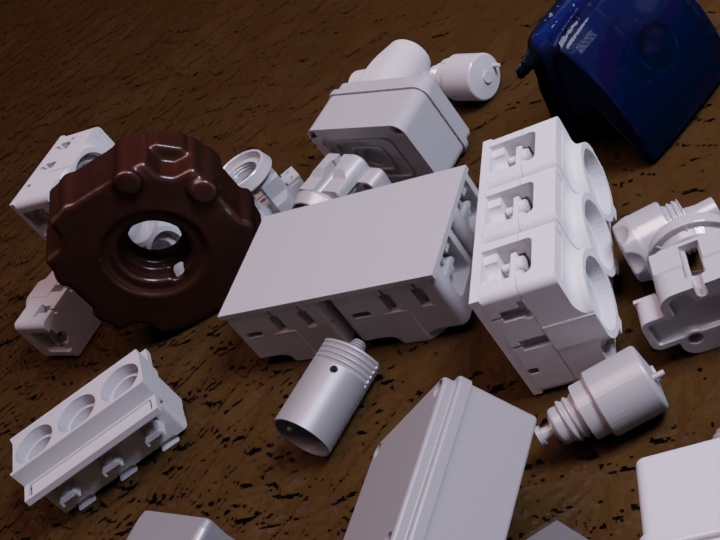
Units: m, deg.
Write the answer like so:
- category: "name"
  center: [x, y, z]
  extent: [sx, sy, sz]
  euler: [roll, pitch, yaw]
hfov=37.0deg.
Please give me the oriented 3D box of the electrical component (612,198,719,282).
- category: "electrical component"
  center: [0.190, -0.023, 0.658]
  extent: [0.062, 0.043, 0.043]
  euler: [-28, 35, 13]

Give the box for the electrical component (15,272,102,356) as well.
- category: "electrical component"
  center: [-0.277, 0.033, 1.018]
  extent: [0.056, 0.050, 0.089]
  euler: [-4, 46, 40]

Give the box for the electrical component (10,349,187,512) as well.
- category: "electrical component"
  center: [-0.199, 0.126, 0.824]
  extent: [0.121, 0.063, 0.078]
  euler: [-35, 33, 4]

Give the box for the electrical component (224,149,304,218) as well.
- category: "electrical component"
  center: [-0.093, -0.070, 0.965]
  extent: [0.078, 0.057, 0.058]
  euler: [-39, 34, -1]

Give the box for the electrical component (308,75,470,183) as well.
- category: "electrical component"
  center: [0.024, -0.113, 0.887]
  extent: [0.113, 0.078, 0.057]
  euler: [4, 55, 45]

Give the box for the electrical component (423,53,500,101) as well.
- category: "electrical component"
  center: [0.085, -0.166, 0.928]
  extent: [0.078, 0.040, 0.040]
  euler: [10, 57, 48]

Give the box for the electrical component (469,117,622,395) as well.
- category: "electrical component"
  center: [0.120, -0.013, 0.670]
  extent: [0.062, 0.089, 0.150]
  euler: [-19, 38, 27]

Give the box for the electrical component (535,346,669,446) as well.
- category: "electrical component"
  center: [0.134, 0.074, 0.598]
  extent: [0.078, 0.040, 0.040]
  euler: [-31, 34, 11]

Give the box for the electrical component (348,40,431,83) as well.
- category: "electrical component"
  center: [0.016, -0.167, 0.990]
  extent: [0.079, 0.044, 0.077]
  euler: [0, 49, 43]

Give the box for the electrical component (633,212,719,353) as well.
- category: "electrical component"
  center: [0.195, 0.005, 0.609]
  extent: [0.078, 0.058, 0.057]
  euler: [-23, 39, 22]

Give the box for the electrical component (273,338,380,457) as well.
- category: "electrical component"
  center: [-0.020, 0.081, 0.730]
  extent: [0.043, 0.043, 0.081]
  euler: [3, 51, 45]

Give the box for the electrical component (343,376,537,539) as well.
- category: "electrical component"
  center: [0.036, 0.128, 0.568]
  extent: [0.108, 0.056, 0.108]
  euler: [-56, 9, 53]

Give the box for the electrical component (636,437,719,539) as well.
- category: "electrical component"
  center: [0.184, 0.116, 0.442]
  extent: [0.109, 0.108, 0.056]
  euler: [-21, 35, 24]

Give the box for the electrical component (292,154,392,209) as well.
- category: "electrical component"
  center: [-0.018, -0.056, 0.879]
  extent: [0.078, 0.058, 0.057]
  euler: [10, 53, 48]

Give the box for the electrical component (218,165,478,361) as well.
- category: "electrical component"
  center: [0.000, 0.000, 0.792]
  extent: [0.186, 0.060, 0.105]
  euler: [-12, 42, 34]

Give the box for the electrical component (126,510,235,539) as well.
- category: "electrical component"
  center: [-0.101, 0.181, 0.638]
  extent: [0.062, 0.096, 0.061]
  euler: [-5, 45, 40]

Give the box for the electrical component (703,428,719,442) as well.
- category: "electrical component"
  center: [0.177, 0.102, 0.525]
  extent: [0.040, 0.040, 0.078]
  euler: [9, 55, 48]

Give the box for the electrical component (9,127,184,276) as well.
- category: "electrical component"
  center: [-0.223, -0.043, 0.968]
  extent: [0.062, 0.150, 0.089]
  euler: [-8, 44, 39]
